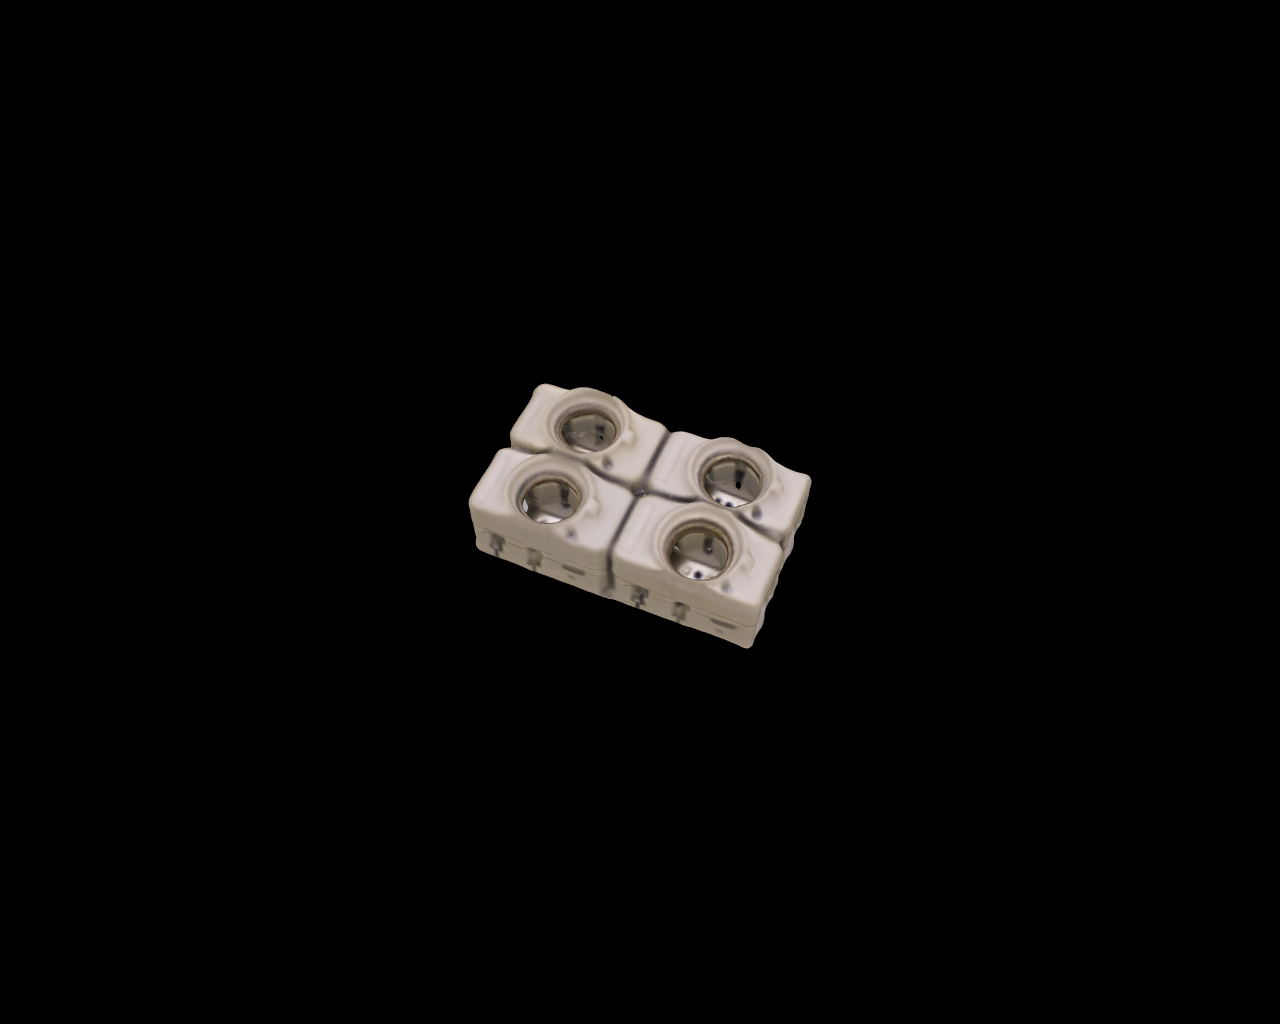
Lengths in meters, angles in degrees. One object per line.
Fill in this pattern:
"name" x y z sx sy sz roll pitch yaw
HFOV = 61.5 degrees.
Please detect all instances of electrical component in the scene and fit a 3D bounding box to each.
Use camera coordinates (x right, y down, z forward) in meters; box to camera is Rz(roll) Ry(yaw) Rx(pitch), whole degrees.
"electrical component" 0.001 -0.003 0.650 0.186 0.105 0.060 20 -31 13
